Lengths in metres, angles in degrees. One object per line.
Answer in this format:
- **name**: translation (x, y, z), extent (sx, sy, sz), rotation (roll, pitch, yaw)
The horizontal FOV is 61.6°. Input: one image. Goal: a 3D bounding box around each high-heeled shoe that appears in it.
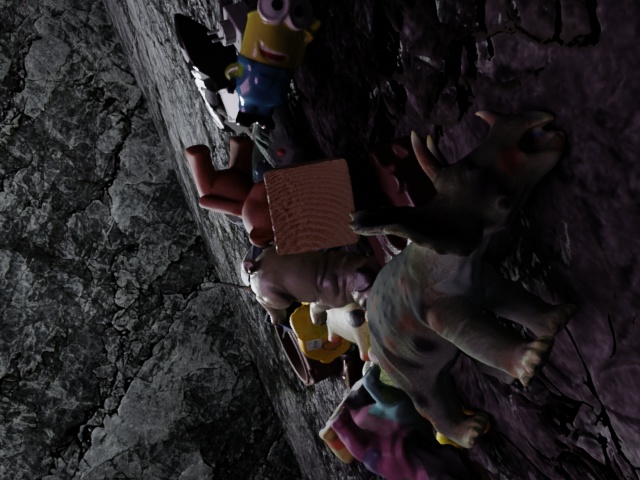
- **high-heeled shoe**: translation (-0.228, -0.327, 1.080), extent (0.145, 0.086, 0.248), rotation (6, 135, 55)

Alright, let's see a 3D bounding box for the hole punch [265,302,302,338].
- **hole punch**: translation (-0.069, 0.135, 1.138), extent (0.116, 0.092, 0.142), rotation (-6, 63, 68)

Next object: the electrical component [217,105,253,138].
- **electrical component**: translation (-0.155, -0.239, 1.059), extent (0.094, 0.021, 0.063), rotation (38, 145, -28)

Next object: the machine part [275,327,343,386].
- **machine part**: translation (-0.036, 0.242, 1.285), extent (0.201, 0.087, 0.201), rotation (63, 161, 11)

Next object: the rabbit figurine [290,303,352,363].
- **rabbit figurine**: translation (0.006, 0.135, 1.026), extent (0.162, 0.122, 0.173), rotation (74, 178, -53)

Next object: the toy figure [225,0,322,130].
- **toy figure**: translation (-0.068, -0.234, 0.677), extent (0.089, 0.082, 0.180), rotation (39, 122, 37)

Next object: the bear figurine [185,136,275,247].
- **bear figurine**: translation (-0.108, -0.073, 0.815), extent (0.196, 0.120, 0.131), rotation (27, 127, 47)

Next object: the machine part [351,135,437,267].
- **machine part**: translation (0.096, -0.024, 0.600), extent (0.179, 0.056, 0.179), rotation (56, 161, 30)

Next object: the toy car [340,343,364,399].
- **toy car**: translation (0.066, 0.273, 0.977), extent (0.202, 0.053, 0.089), rotation (-92, -16, -65)

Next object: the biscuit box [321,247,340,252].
- **biscuit box**: translation (-0.002, -0.003, 0.904), extent (0.059, 0.063, 0.202), rotation (61, 162, 12)

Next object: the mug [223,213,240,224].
- **mug**: translation (-0.159, -0.090, 1.153), extent (0.110, 0.107, 0.080), rotation (-5, 115, 41)

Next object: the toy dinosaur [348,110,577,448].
- **toy dinosaur**: translation (0.105, 0.075, 0.503), extent (0.192, 0.131, 0.404), rotation (38, 145, 22)

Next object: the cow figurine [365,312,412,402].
- **cow figurine**: translation (0.120, 0.162, 0.744), extent (0.098, 0.068, 0.167), rotation (0, 118, 64)

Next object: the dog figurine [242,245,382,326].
- **dog figurine**: translation (0.004, 0.046, 0.722), extent (0.190, 0.172, 0.121), rotation (-23, 64, 56)

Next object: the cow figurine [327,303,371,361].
- **cow figurine**: translation (0.040, 0.101, 0.868), extent (0.195, 0.085, 0.127), rotation (19, 120, 59)

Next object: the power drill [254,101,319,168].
- **power drill**: translation (-0.047, -0.174, 0.810), extent (0.232, 0.086, 0.207), rotation (46, 161, 53)

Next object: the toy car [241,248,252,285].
- **toy car**: translation (-0.127, 0.062, 1.218), extent (0.109, 0.103, 0.162), rotation (86, -171, -52)

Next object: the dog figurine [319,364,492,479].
- **dog figurine**: translation (0.114, 0.285, 0.715), extent (0.219, 0.108, 0.191), rotation (39, 151, 12)

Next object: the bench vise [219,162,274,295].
- **bench vise**: translation (-0.101, -0.016, 1.008), extent (0.223, 0.129, 0.240), rotation (169, 114, -79)
